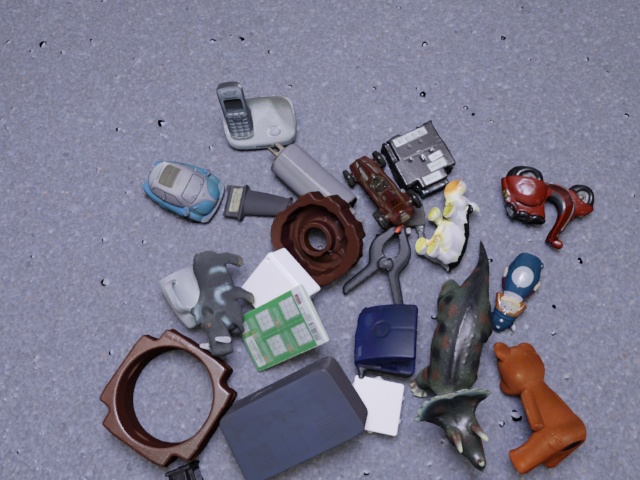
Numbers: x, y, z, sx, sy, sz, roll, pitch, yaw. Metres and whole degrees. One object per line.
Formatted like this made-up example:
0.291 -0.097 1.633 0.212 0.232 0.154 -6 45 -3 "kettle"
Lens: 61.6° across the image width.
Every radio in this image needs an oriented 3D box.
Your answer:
-0.047 0.303 0.912 0.230 0.073 0.131 -29 91 11 "radio"

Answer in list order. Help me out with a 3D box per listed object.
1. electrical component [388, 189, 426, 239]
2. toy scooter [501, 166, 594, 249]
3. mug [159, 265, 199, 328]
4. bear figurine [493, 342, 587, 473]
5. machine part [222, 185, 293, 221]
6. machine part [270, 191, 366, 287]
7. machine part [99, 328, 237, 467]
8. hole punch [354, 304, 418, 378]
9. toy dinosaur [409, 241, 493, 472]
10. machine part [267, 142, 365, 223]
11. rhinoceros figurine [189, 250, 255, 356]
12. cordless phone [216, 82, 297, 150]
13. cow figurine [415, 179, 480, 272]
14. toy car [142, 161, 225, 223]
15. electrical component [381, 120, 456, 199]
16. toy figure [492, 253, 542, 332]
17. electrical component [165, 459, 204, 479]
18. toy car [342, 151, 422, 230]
0.168 -0.047 1.052 0.078 0.045 0.102 0 76 3 "electrical component"
0.430 -0.059 1.032 0.184 0.075 0.135 18 78 2 "toy scooter"
-0.244 0.108 0.999 0.081 0.109 0.107 -28 88 3 "mug"
0.361 0.281 0.937 0.132 0.120 0.196 -57 45 29 "bear figurine"
-0.123 -0.073 1.074 0.139 0.039 0.084 4 68 5 "machine part"
-0.002 -0.003 1.003 0.180 0.056 0.179 5 103 24 "machine part"
-0.267 0.279 0.963 0.202 0.087 0.201 30 78 11 "machine part"
0.120 0.174 0.958 0.116 0.092 0.142 7 57 4 "hole punch"
0.242 0.169 0.919 0.131 0.192 0.404 12 77 3 "toy dinosaur"
-0.012 -0.109 1.058 0.243 0.079 0.079 44 81 11 "machine part"
-0.180 0.110 0.961 0.073 0.112 0.190 -22 74 39 "rhinoceros figurine"
-0.123 -0.256 1.045 0.147 0.184 0.089 -5 71 1 "cordless phone"
0.257 -0.027 1.027 0.098 0.068 0.167 31 79 -25 "cow figurine"
-0.275 -0.109 1.055 0.162 0.103 0.109 25 77 6 "toy car"
0.200 -0.154 1.072 0.115 0.058 0.134 -24 76 -2 "electrical component"
0.362 0.099 1.003 0.064 0.057 0.154 18 75 46 "toy figure"
-0.222 0.447 0.923 0.048 0.074 0.119 -21 72 -3 "electrical component"
0.113 -0.103 1.031 0.089 0.053 0.202 -33 50 3 "toy car"
